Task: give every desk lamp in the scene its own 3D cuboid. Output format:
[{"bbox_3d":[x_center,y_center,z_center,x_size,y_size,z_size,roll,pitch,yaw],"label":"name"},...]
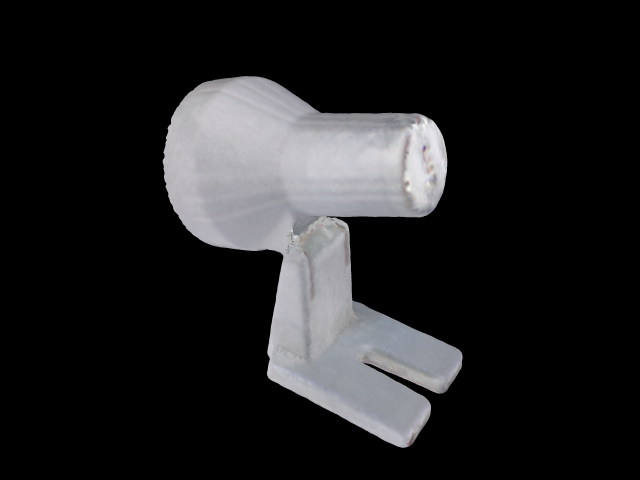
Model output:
[{"bbox_3d":[0.004,0.001,0.400,0.202,0.214,0.118,21,41,27],"label":"desk lamp"}]
